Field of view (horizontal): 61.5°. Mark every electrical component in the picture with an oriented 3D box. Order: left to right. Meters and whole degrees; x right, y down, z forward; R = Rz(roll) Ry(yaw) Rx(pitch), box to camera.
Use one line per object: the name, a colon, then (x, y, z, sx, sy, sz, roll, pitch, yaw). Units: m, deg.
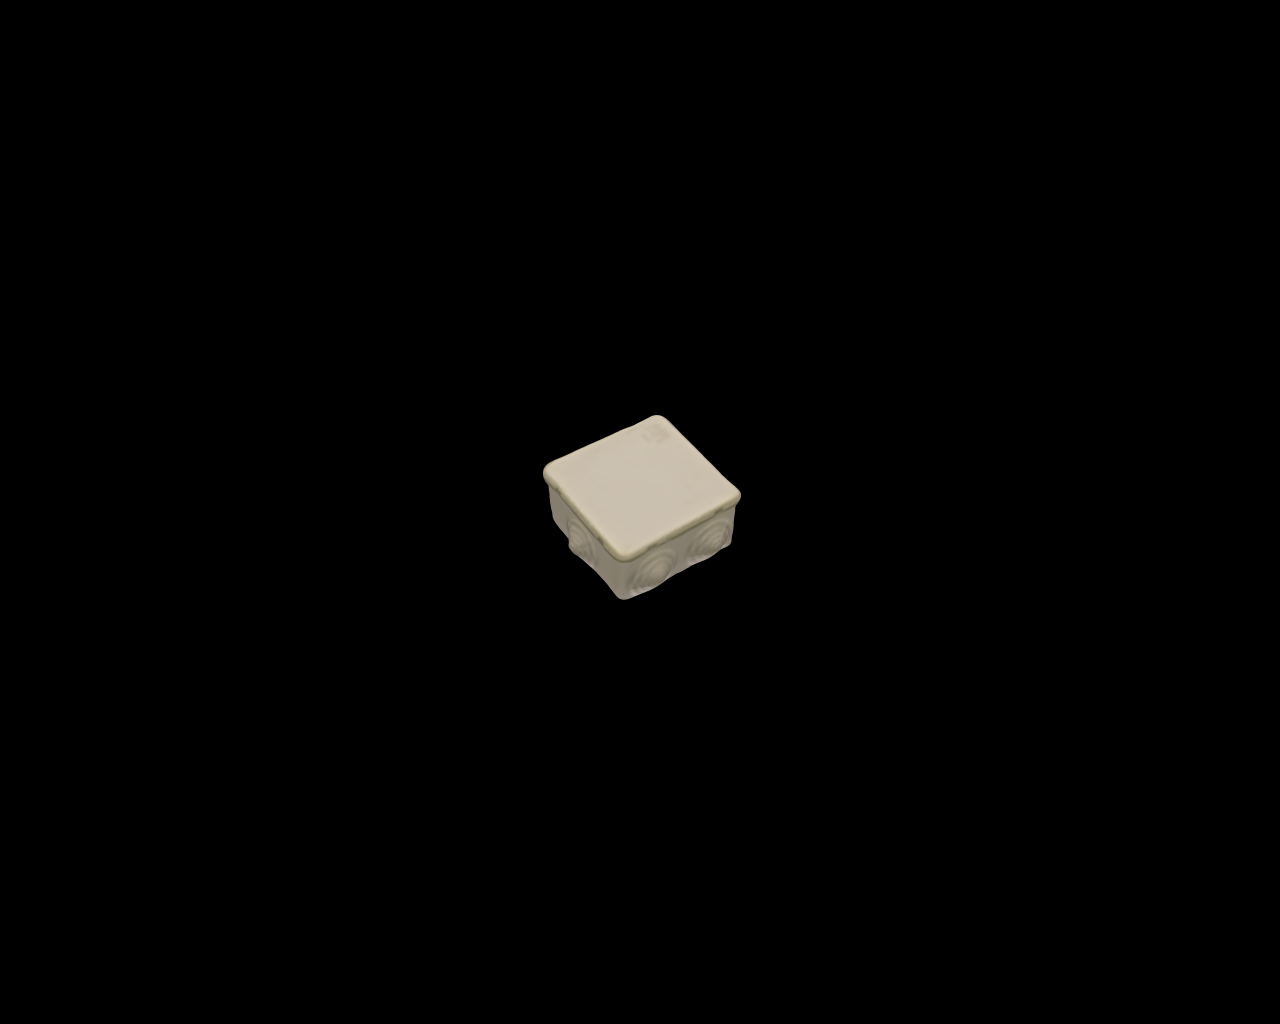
electrical component: (0.001, -0.003, 0.650, 0.100, 0.048, 0.100, -27, 53, -22)
